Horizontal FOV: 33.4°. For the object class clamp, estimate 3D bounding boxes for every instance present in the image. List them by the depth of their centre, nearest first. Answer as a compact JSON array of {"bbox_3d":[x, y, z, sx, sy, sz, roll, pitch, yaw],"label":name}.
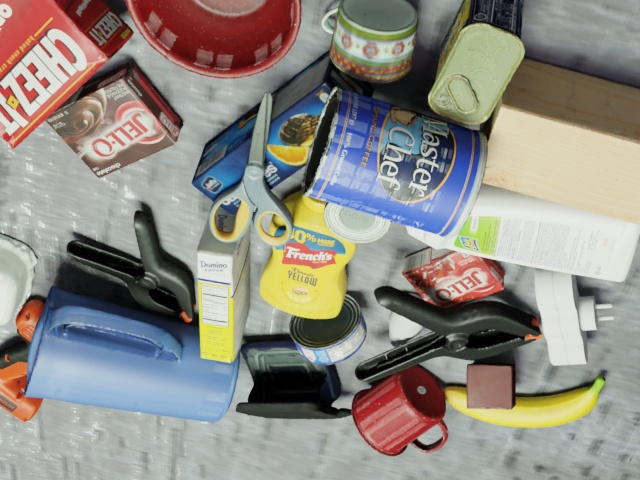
[{"bbox_3d":[0.143,0.097,1.178,0.210,0.036,0.164,-6,142,-4],"label":"clamp"},{"bbox_3d":[-0.197,0.033,1.244,0.120,0.039,0.171,-26,129,38],"label":"clamp"}]

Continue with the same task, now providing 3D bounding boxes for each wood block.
[{"bbox_3d":[0.255,-0.087,0.979,0.206,0.090,0.091,15,134,0],"label":"wood block"}]

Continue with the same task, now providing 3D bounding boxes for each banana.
[{"bbox_3d":[0.250,0.197,1.293,0.198,0.037,0.069,-9,112,20],"label":"banana"}]

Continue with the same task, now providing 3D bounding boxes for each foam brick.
[{"bbox_3d":[0.200,0.169,1.239,0.053,0.051,0.078,0,175,14],"label":"foam brick"}]

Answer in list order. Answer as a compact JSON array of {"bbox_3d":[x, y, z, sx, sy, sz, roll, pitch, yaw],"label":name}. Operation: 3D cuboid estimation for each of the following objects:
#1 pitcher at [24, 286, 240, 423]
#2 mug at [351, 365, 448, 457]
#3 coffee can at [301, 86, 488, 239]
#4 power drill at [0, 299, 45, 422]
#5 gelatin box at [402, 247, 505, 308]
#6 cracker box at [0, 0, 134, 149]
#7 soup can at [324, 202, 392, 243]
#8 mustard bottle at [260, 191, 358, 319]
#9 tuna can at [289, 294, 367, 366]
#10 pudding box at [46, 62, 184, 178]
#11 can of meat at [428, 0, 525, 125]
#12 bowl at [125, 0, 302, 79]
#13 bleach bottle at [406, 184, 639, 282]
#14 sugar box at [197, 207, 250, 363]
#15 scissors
[{"bbox_3d":[-0.221,0.141,1.271,0.242,0.149,0.145,14,104,-15],"label":"pitcher"},{"bbox_3d":[0.107,0.213,1.300,0.117,0.093,0.082,45,124,-4],"label":"mug"},{"bbox_3d":[0.065,-0.069,0.955,0.140,0.102,0.103,16,135,-9],"label":"coffee can"},{"bbox_3d":[-0.354,0.172,1.406,0.188,0.057,0.184,-34,114,33],"label":"power drill"},{"bbox_3d":[0.146,0.037,1.166,0.089,0.030,0.073,-23,124,32],"label":"gelatin box"},{"bbox_3d":[-0.309,-0.212,0.993,0.164,0.072,0.213,-34,109,33],"label":"cracker box"},{"bbox_3d":[0.044,-0.055,1.054,0.068,0.102,0.068,7,134,7],"label":"soup can"},{"bbox_3d":[-0.008,0.002,1.152,0.096,0.058,0.192,17,135,5],"label":"mustard bottle"},{"bbox_3d":[0.010,0.102,1.224,0.086,0.086,0.033,-6,133,20],"label":"tuna can"},{"bbox_3d":[-0.211,-0.122,1.097,0.114,0.039,0.090,-19,125,30],"label":"pudding box"},{"bbox_3d":[0.138,-0.167,0.935,0.057,0.084,0.102,20,134,-5],"label":"can of meat"},{"bbox_3d":[-0.091,-0.226,0.957,0.162,0.055,0.162,7,134,7],"label":"bowl"},{"bbox_3d":[0.189,-0.024,1.076,0.251,0.068,0.102,9,133,8],"label":"bleach bottle"},{"bbox_3d":[-0.107,0.046,1.196,0.048,0.093,0.176,7,133,6],"label":"sugar box"},{"bbox_3d":[-0.049,-0.058,1.051,0.096,0.016,0.202,23,135,-12],"label":"scissors"}]
